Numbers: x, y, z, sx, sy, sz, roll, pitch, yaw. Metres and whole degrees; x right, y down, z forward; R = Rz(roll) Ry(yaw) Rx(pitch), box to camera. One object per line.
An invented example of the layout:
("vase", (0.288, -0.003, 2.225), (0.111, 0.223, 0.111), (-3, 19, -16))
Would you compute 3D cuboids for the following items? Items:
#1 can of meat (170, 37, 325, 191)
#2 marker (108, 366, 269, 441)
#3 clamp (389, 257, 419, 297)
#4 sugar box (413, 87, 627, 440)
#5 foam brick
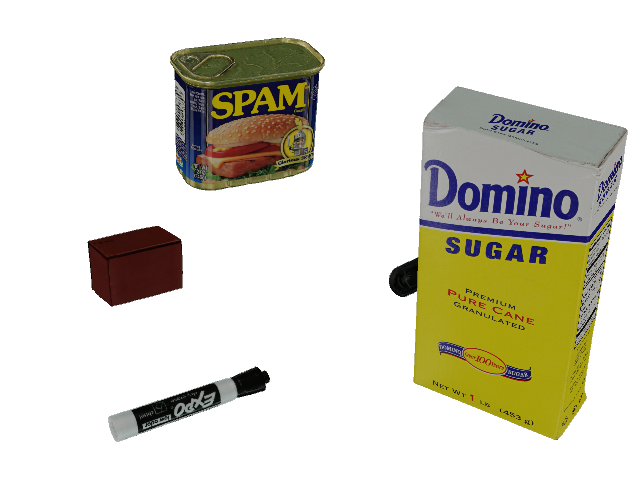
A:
("can of meat", (-0.051, -0.087, 0.739), (0.102, 0.084, 0.057), (-11, 36, -22))
("marker", (-0.092, 0.116, 0.765), (0.120, 0.020, 0.020), (-16, 7, -25))
("clamp", (0.141, 0.013, 0.912), (0.120, 0.039, 0.171), (9, 24, 22))
("sugar box", (0.098, 0.015, 0.558), (0.093, 0.176, 0.048), (18, 42, 27))
("foam brick", (-0.179, 0.023, 1.033), (0.078, 0.051, 0.053), (-14, 24, -29))
